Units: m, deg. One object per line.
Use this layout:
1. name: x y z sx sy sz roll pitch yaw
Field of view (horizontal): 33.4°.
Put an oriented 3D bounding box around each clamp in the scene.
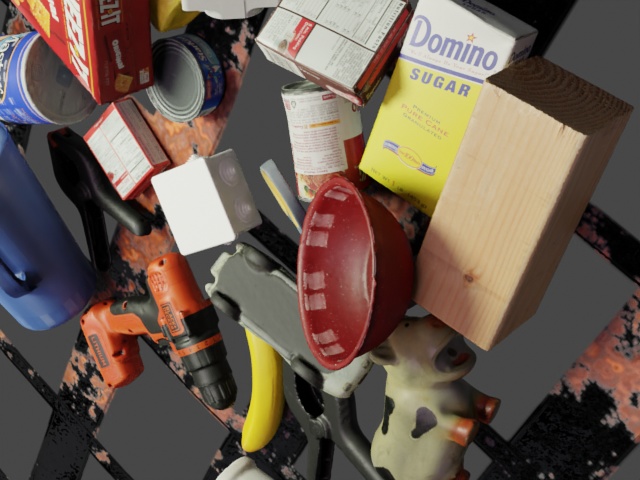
1. clamp: 0.018 0.192 1.091 0.165 0.036 0.210 -6 103 50
2. clamp: -0.266 -0.047 1.231 0.120 0.039 0.171 -44 75 38

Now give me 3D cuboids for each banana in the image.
1. banana: -0.062 0.155 1.152 0.070 0.037 0.198 35 130 55

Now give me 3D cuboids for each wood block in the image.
1. wood block: 0.152 -0.028 0.844 0.091 0.090 0.206 35 128 23

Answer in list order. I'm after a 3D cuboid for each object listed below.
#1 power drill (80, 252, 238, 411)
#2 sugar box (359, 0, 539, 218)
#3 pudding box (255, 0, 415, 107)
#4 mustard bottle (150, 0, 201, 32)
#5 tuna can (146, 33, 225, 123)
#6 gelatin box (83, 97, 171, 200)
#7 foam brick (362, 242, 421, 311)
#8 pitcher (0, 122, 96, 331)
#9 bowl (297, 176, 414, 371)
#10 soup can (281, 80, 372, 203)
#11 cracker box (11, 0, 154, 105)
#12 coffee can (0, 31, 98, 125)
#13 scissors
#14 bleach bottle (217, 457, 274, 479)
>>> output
1. power drill: -0.184 0.118 1.224 0.188 0.057 0.184 -20 92 41
2. sugar box: 0.101 -0.113 0.879 0.093 0.048 0.176 36 130 24
3. pudding box: 0.014 -0.176 0.900 0.114 0.039 0.090 31 85 25
4. mustard bottle: -0.172 -0.302 1.021 0.191 0.058 0.096 57 136 6
5. tuna can: -0.136 -0.163 1.069 0.086 0.033 0.086 18 120 34
6. gelatin box: -0.210 -0.099 1.166 0.073 0.030 0.089 -39 82 42
7. foam brick: 0.054 0.029 0.979 0.078 0.052 0.051 17 119 34
8. pitcher: -0.354 -0.002 1.206 0.145 0.149 0.242 7 141 33
9. bowl: 0.034 0.029 0.896 0.162 0.055 0.162 -178 90 -67
10. soup can: 0.005 -0.092 0.956 0.069 0.068 0.102 4 111 40
11. cracker box: -0.247 -0.260 1.041 0.214 0.072 0.164 48 151 30
12. coffee can: -0.323 -0.177 1.176 0.141 0.102 0.103 4 112 40
13. scissors: -0.007 0.001 1.037 0.201 0.016 0.096 59 176 -27
14. bleach bottle: -0.006 0.342 1.167 0.251 0.068 0.103 27 131 27
